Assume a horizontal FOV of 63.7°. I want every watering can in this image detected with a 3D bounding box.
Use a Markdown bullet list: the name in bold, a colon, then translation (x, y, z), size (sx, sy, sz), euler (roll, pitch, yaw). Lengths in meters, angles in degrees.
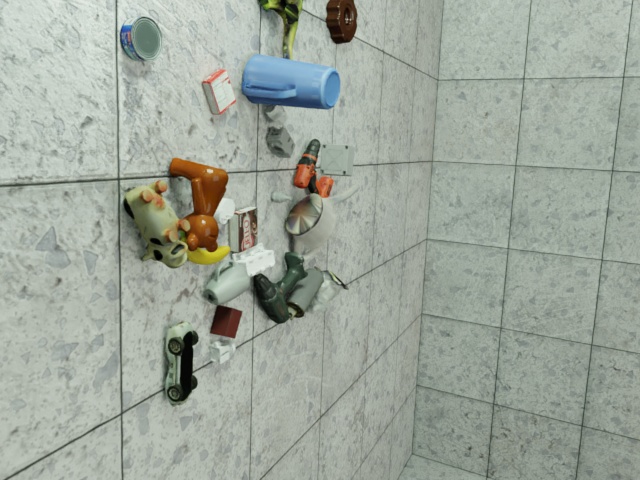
- **watering can**: translation (0.005, -0.087, 1.725), size (0.105, 0.350, 0.221), euler (28, -10, 29)

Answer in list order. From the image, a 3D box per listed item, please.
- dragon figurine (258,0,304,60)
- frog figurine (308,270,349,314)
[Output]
- **dragon figurine**: translation (-0.080, -0.691, 1.468), size (0.122, 0.402, 0.248), euler (3, 30, 18)
- **frog figurine**: translation (0.008, 0.193, 1.874), size (0.124, 0.159, 0.136), euler (46, 3, 19)
